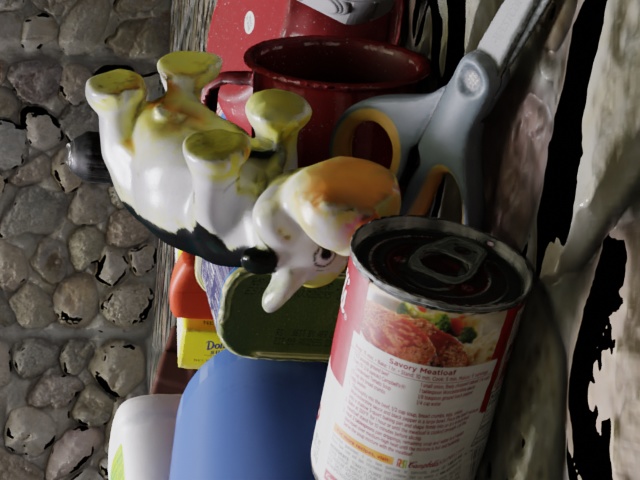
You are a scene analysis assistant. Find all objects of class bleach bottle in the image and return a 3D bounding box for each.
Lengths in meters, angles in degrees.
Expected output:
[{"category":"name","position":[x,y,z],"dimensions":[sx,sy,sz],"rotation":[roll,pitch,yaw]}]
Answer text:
[{"category":"bleach bottle","position":[-0.087,0.222,0.624],"dimensions":[0.103,0.068,0.251],"rotation":[109,157,-46]}]

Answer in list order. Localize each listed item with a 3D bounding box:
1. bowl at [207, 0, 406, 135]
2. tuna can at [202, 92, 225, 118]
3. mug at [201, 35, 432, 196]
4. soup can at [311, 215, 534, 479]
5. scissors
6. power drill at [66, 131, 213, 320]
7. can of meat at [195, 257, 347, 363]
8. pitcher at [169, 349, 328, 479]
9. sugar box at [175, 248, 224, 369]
[{"category":"bowl","position":[-0.021,-0.120,0.628],"dimensions":[0.162,0.055,0.162],"rotation":[-22,62,51]},{"category":"tuna can","position":[-0.047,-0.092,0.804],"dimensions":[0.086,0.086,0.034],"rotation":[137,134,-73]},{"category":"mug","position":[-0.006,-0.054,0.543],"dimensions":[0.093,0.117,0.081],"rotation":[-67,-18,-64]},{"category":"soup can","position":[0.036,0.050,0.411],"dimensions":[0.068,0.068,0.102],"rotation":[-107,24,-60]},{"category":"scissors","position":[0.049,-0.068,0.428],"dimensions":[0.096,0.016,0.202],"rotation":[40,135,33]},{"category":"power drill","position":[-0.091,-0.021,0.805],"dimensions":[0.188,0.184,0.057],"rotation":[-113,31,-46]},{"category":"can of meat","position":[-0.011,0.023,0.567],"dimensions":[0.084,0.102,0.057],"rotation":[-119,36,-65]},{"category":"pitcher","position":[-0.012,0.155,0.498],"dimensions":[0.149,0.145,0.243],"rotation":[-59,17,17]},{"category":"sugar box","position":[-0.066,0.027,0.842],"dimensions":[0.176,0.093,0.048],"rotation":[-101,20,-48]}]
